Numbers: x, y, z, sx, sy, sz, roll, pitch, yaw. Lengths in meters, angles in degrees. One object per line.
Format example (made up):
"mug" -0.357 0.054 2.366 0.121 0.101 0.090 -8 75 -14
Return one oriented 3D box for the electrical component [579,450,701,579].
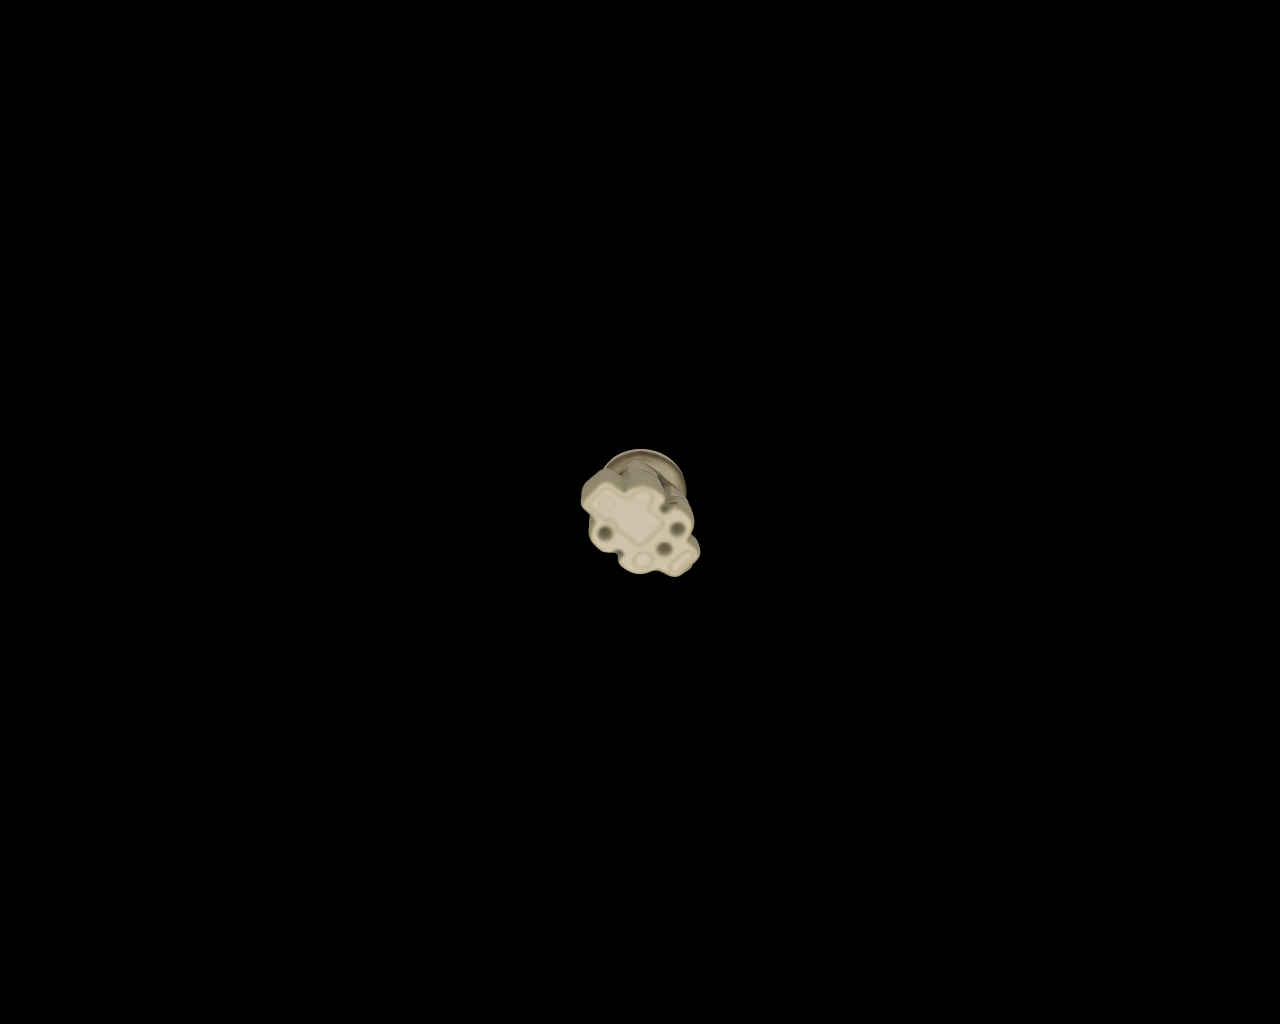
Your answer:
"electrical component" 0.001 -0.003 0.650 0.078 0.058 0.057 38 22 -18
